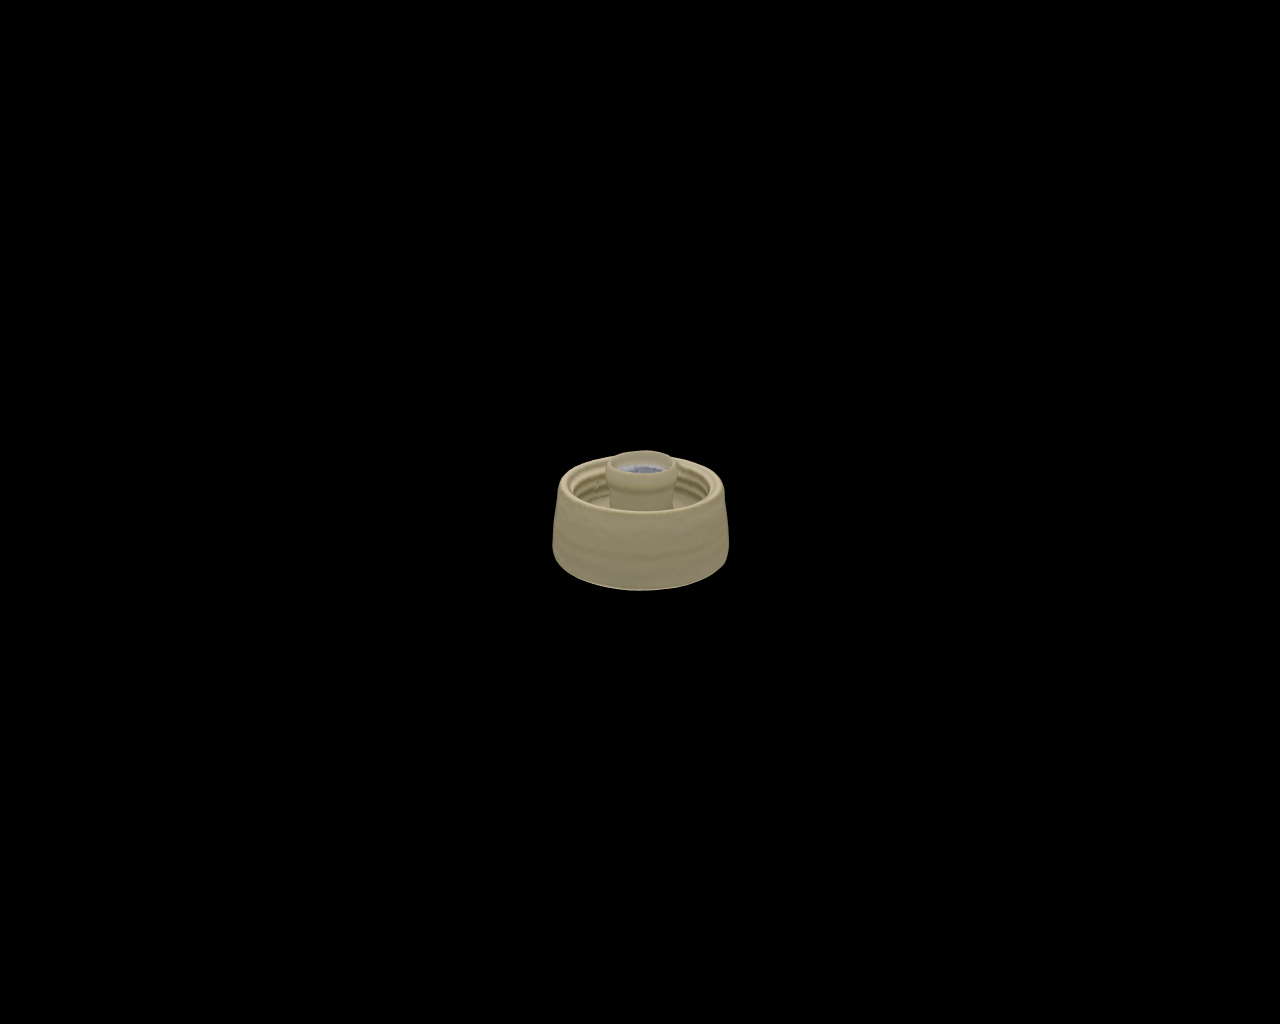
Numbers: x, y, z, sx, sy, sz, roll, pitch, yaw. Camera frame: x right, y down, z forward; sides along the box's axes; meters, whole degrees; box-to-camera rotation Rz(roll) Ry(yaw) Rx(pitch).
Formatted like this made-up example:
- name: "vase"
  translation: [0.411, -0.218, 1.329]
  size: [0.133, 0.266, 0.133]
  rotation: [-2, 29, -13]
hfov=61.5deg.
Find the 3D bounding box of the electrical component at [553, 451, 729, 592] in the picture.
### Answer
- name: "electrical component"
  translation: [0.001, -0.003, 0.650]
  size: [0.108, 0.060, 0.108]
  rotation: [0, 22, 0]
